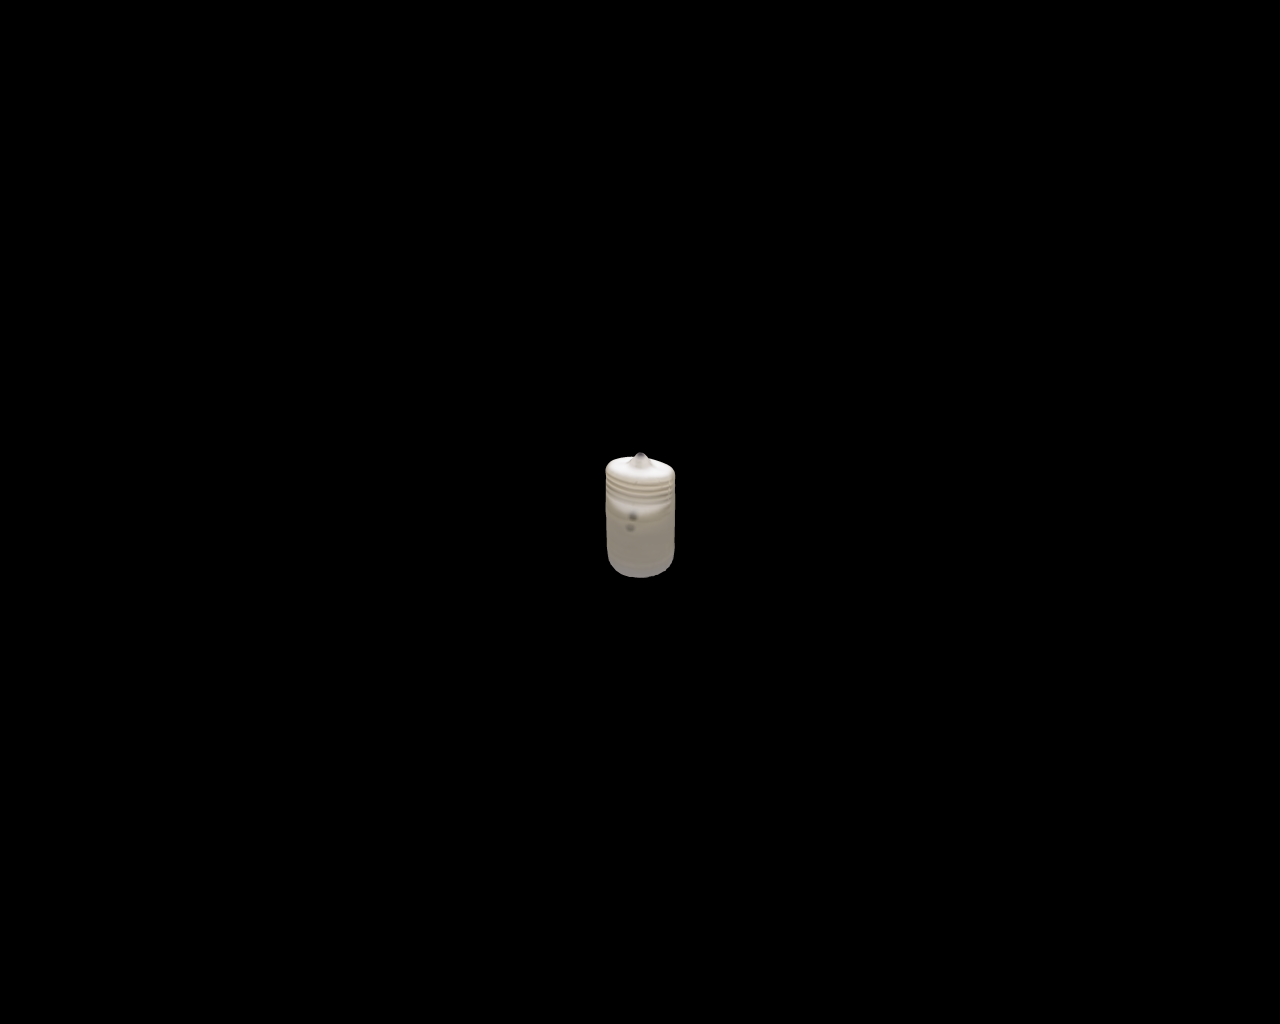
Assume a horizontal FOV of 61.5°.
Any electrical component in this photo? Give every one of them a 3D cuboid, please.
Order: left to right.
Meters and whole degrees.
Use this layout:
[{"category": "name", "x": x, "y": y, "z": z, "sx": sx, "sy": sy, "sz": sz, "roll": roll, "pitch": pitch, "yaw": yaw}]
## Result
[{"category": "electrical component", "x": 0.001, "y": -0.003, "z": 0.650, "sx": 0.043, "sy": 0.080, "sz": 0.043, "roll": 0, "pitch": 35, "yaw": 0}]
